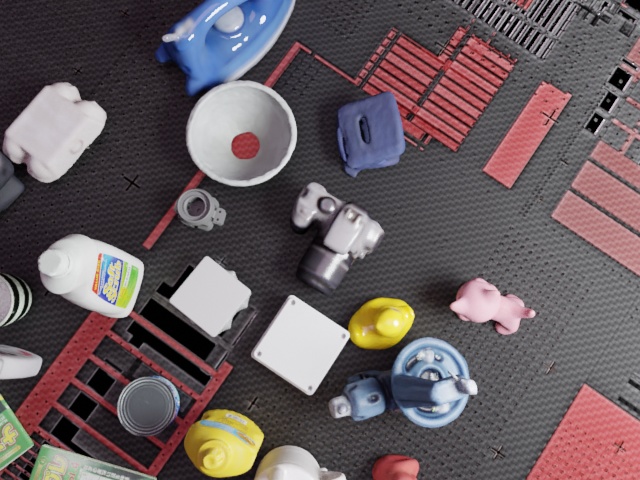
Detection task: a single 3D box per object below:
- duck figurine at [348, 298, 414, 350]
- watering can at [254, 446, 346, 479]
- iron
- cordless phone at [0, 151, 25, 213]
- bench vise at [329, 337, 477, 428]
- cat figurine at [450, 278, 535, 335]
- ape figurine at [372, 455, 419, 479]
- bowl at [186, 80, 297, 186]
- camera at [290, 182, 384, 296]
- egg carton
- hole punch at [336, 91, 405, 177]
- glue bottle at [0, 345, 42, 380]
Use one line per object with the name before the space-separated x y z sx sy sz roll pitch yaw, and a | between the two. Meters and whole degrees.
duck figurine | 0.094 0.125 0.854 0.104 0.086 0.077 -21 83 -4
watering can | -0.052 0.351 0.764 0.173 0.194 0.101 -38 84 -6
iron | -0.137 -0.348 0.887 0.258 0.141 0.118 -42 85 -6
cordless phone | -0.529 -0.084 0.817 0.094 0.185 0.148 35 83 4
bench vise | 0.124 0.215 0.775 0.207 0.219 0.121 -33 84 -6
cat figurine | 0.252 0.096 0.847 0.128 0.117 0.067 16 82 1
ape figurine | 0.114 0.348 0.820 0.078 0.092 0.076 -43 85 -6
bowl | -0.119 -0.157 0.894 0.167 0.074 0.167 0 82 -1
camera | 0.008 0.003 0.862 0.143 0.101 0.137 31 82 3
egg carton | -0.411 -0.167 0.891 0.107 0.069 0.150 36 83 4
hole punch | 0.076 -0.164 0.892 0.101 0.091 0.109 -11 82 -3
glue bottle | -0.458 0.171 0.789 0.078 0.173 0.037 13 82 1
